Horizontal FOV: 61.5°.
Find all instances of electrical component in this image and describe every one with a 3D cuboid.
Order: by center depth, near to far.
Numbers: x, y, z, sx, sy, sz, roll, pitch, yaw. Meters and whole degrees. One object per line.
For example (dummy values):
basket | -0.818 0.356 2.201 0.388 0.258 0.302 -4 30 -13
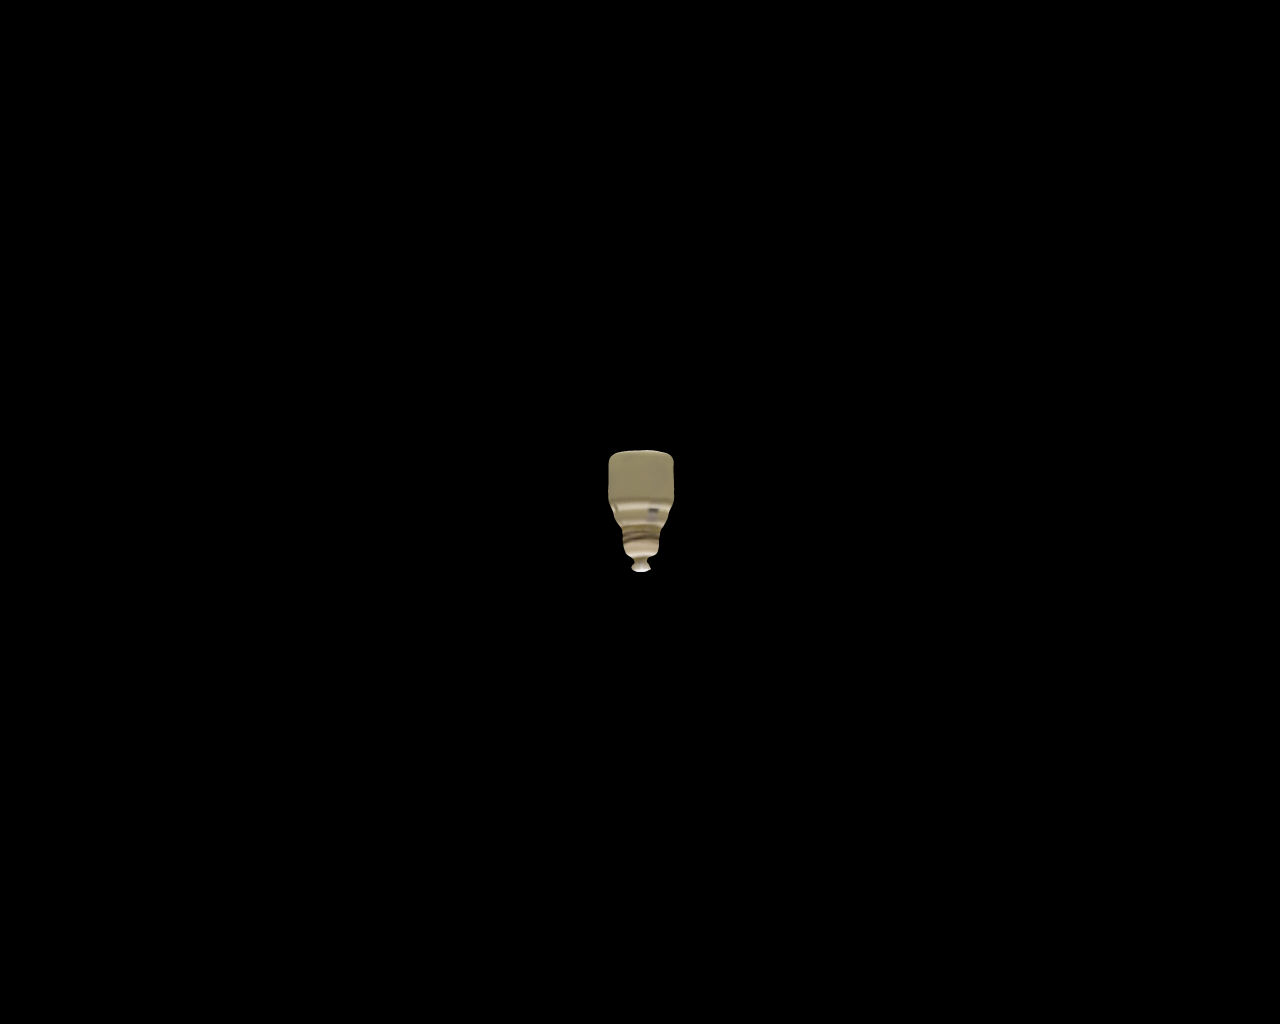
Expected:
electrical component | 0.001 -0.003 0.650 0.040 0.078 0.040 0 -7 0
